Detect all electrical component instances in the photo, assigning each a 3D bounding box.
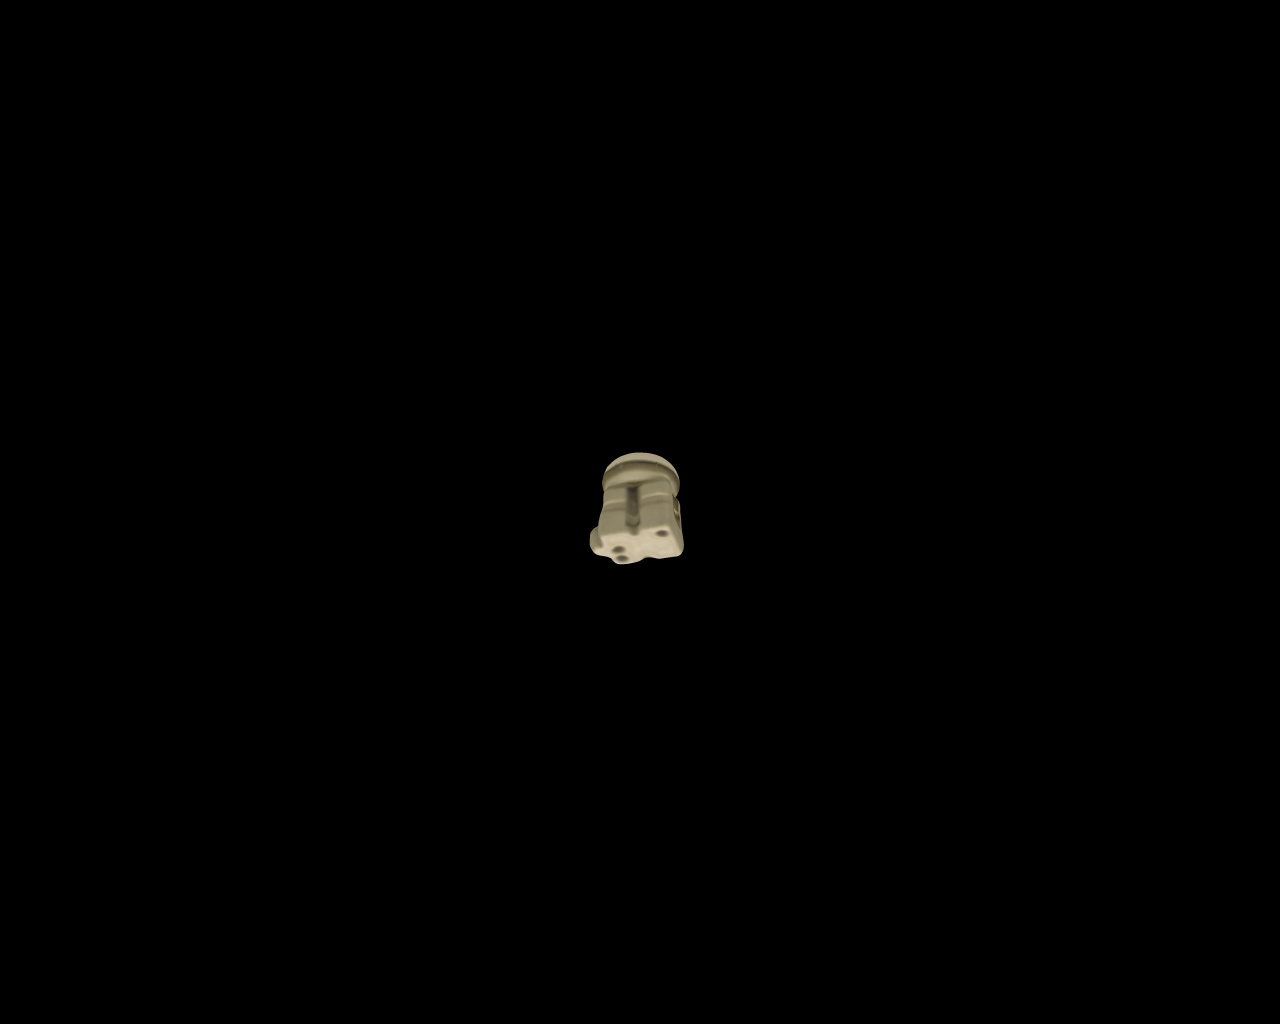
[{"bbox_3d":[0.001,-0.003,0.650,0.066,0.055,0.048,-8,-36,11],"label":"electrical component"}]
